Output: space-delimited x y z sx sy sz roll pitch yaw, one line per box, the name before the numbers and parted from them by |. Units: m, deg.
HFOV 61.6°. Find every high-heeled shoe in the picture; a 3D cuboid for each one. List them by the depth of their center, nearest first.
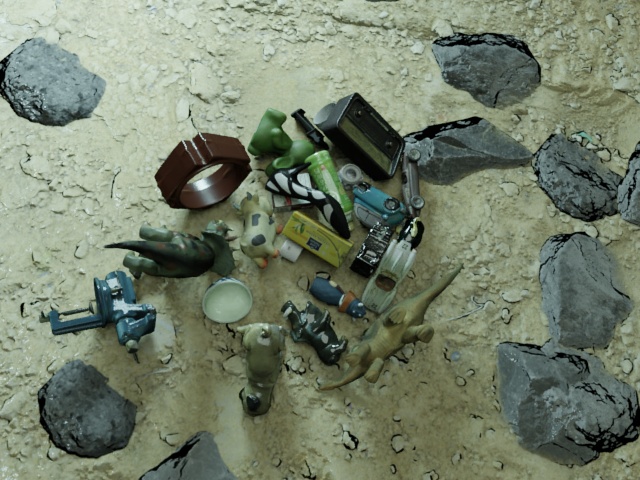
high-heeled shoe | -0.035 -0.083 1.358 0.145 0.086 0.248 -32 82 18

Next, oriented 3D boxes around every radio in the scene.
radio | 0.122 -0.271 1.425 0.229 0.073 0.131 39 66 -31

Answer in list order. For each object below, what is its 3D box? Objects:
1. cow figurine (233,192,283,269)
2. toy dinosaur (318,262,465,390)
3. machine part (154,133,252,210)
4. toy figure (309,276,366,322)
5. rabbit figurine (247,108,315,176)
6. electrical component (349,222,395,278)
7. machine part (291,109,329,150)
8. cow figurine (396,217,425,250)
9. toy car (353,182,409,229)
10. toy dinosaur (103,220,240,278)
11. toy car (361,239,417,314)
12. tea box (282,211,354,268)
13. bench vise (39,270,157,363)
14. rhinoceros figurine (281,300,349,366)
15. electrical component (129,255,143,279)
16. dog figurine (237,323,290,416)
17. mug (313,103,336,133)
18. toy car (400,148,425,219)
cow figurine | -0.160 -0.036 1.347 0.127 0.085 0.195 37 34 -27
toy dinosaur | 0.184 0.201 1.264 0.471 0.198 0.105 -37 89 -6
machine part | -0.282 -0.161 1.317 0.201 0.201 0.087 -44 68 28
toy figure | 0.049 0.144 1.344 0.154 0.064 0.058 29 57 4
rabbit figurine | -0.096 -0.249 1.432 0.170 0.121 0.159 25 75 -13
electrical component | 0.128 0.030 1.352 0.058 0.134 0.115 31 69 4
machine part | -0.028 -0.308 1.482 0.039 0.084 0.139 -44 66 18
cow figurine | 0.217 0.023 1.384 0.068 0.098 0.167 27 72 -3
toy car | 0.146 -0.077 1.409 0.162 0.109 0.103 30 89 13
toy dinosaur | -0.306 0.033 1.214 0.192 0.405 0.131 10 98 7
toy car | 0.169 0.090 1.333 0.073 0.056 0.201 28 110 4
tea box | -0.003 -0.004 1.361 0.170 0.098 0.068 30 97 6
bench vise | -0.508 0.177 1.233 0.240 0.128 0.224 -9 65 -27
rhinoceros figurine | -0.014 0.219 1.314 0.112 0.073 0.190 -42 82 -6
electrical component | -0.431 0.051 1.335 0.078 0.045 0.102 23 72 -29
dog figurine | -0.133 0.296 1.224 0.121 0.172 0.190 0 65 5
mug | 0.040 -0.313 1.480 0.081 0.110 0.107 -44 119 1
toy car | 0.244 -0.149 1.447 0.053 0.089 0.202 3 73 -8
